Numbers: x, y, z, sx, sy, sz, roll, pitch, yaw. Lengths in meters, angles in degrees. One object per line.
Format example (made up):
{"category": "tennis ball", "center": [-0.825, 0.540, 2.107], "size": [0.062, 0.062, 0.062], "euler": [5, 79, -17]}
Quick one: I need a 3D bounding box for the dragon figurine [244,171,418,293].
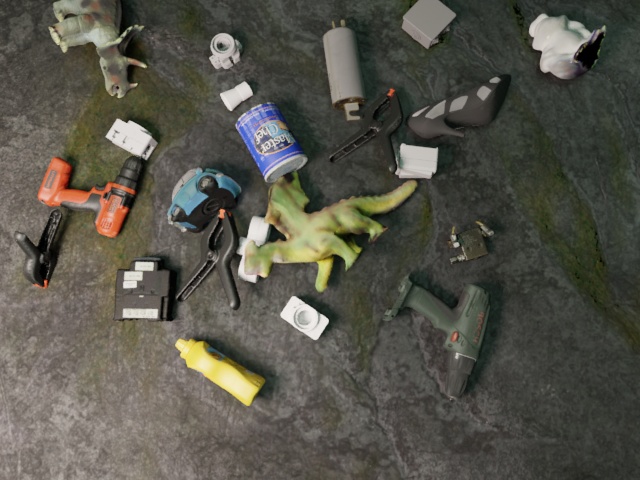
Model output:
{"category": "dragon figurine", "center": [0.003, -0.054, 1.071], "size": [0.243, 0.120, 0.416], "euler": [41, 66, 4]}

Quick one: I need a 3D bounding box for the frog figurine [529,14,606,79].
{"category": "frog figurine", "center": [0.541, -0.438, 1.165], "size": [0.161, 0.121, 0.137], "euler": [37, 91, 42]}
